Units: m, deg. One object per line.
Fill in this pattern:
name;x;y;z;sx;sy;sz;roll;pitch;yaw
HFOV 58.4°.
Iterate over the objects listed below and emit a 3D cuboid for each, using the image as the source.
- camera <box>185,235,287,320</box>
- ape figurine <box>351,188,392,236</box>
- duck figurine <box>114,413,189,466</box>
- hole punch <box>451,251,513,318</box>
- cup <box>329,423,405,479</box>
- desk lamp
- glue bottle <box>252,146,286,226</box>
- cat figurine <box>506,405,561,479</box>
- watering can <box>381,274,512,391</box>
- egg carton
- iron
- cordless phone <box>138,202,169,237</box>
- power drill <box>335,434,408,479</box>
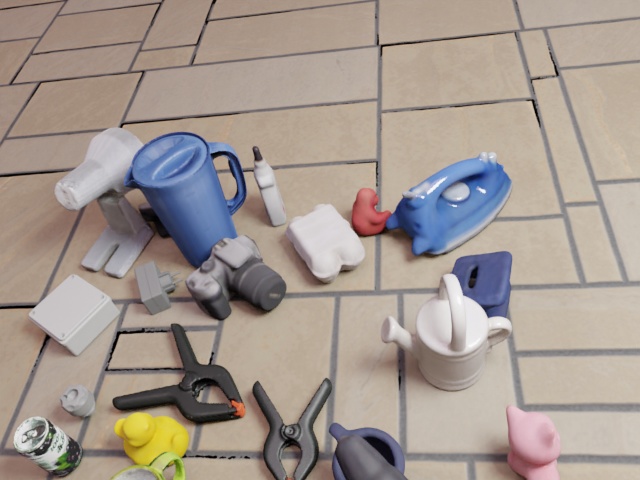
camera;-0.137;0.069;0.979;0.136;0.101;0.143;31;63;31
ape figurine;0.088;-0.057;1.042;0.076;0.092;0.077;-30;51;-13
duck figurine;-0.249;0.284;0.833;0.104;0.086;0.077;4;52;15
hole punch;0.248;0.073;0.900;0.101;0.091;0.109;8;53;19
cup;0.057;0.298;0.751;0.092;0.095;0.117;-39;53;-19
desk lamp;-0.395;-0.074;1.078;0.117;0.214;0.203;10;54;20
glue bottle;-0.100;-0.107;1.070;0.037;0.173;0.078;-18;49;-3
cat figurine;0.273;0.273;0.711;0.067;0.118;0.127;-11;49;3
watering can;0.177;0.128;0.802;0.173;0.194;0.100;-24;50;-8
egg carton;0.009;0.004;1.023;0.107;0.069;0.150;-29;51;-12
iron;0.241;-0.087;1.002;0.258;0.142;0.118;-31;51;-14
cordless phone;-0.287;-0.103;1.098;0.147;0.185;0.094;-17;49;-2
power drill;0.102;0.340;0.632;0.076;0.209;0.228;-34;52;-16
